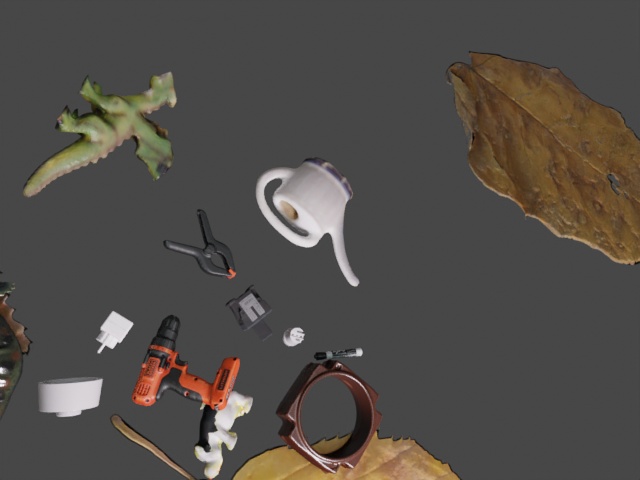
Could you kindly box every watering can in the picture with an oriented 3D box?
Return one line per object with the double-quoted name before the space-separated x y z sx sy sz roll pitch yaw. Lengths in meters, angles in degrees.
"watering can" 0.004 -0.064 1.266 0.347 0.102 0.228 41 61 -5

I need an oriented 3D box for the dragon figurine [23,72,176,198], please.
"dragon figurine" -0.438 -0.221 1.136 0.241 0.121 0.418 27 65 -22
